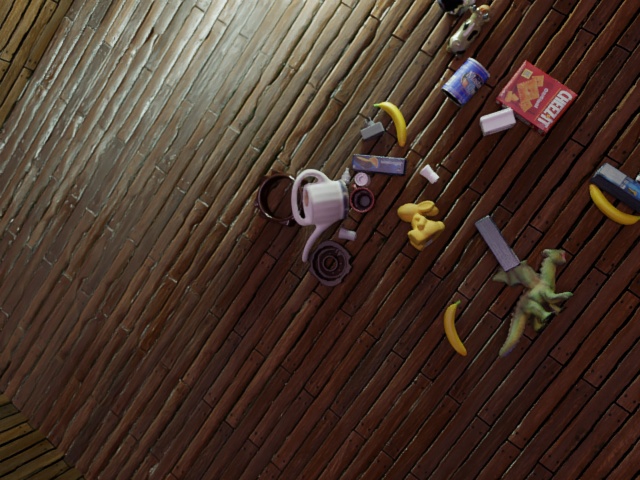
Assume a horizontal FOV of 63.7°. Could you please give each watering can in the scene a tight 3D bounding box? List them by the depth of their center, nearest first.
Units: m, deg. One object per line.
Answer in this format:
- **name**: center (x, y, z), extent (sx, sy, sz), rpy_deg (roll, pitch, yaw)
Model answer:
- **watering can**: center (0.006, -0.098, 1.948), extent (0.225, 0.105, 0.344), rpy_deg (-9, 102, -16)

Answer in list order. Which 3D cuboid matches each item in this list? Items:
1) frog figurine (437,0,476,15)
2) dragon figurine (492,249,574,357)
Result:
- **frog figurine**: center (0.504, -0.901, 1.871), extent (0.138, 0.120, 0.162), rpy_deg (21, 60, 23)
- **dragon figurine**: center (0.709, 0.191, 1.792), extent (0.408, 0.121, 0.247), rpy_deg (-42, 62, 9)
